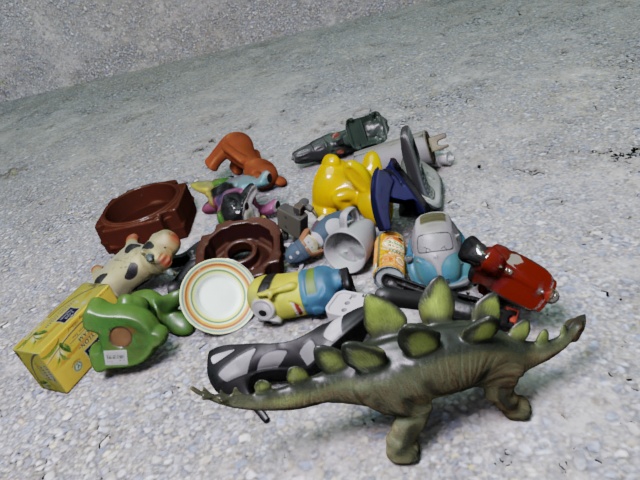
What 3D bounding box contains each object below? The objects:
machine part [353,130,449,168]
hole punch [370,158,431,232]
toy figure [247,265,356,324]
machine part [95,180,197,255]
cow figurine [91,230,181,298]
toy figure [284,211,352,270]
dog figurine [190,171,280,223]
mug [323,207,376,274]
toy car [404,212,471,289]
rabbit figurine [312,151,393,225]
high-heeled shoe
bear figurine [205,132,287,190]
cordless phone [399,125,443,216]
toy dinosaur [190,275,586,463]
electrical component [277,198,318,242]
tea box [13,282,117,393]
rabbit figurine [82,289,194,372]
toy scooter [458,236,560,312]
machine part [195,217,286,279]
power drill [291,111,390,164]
[{"bbox_3d":[0.163,-0.181,1.185,0.243,0.079,0.079,-15,31,22],"label":"machine part"},{"bbox_3d":[0.124,-0.076,0.961,0.092,0.115,0.142,-32,-1,4],"label":"hole punch"},{"bbox_3d":[-0.032,0.087,0.887,0.180,0.082,0.089,-16,21,8],"label":"toy figure"},{"bbox_3d":[-0.401,-0.055,1.249,0.202,0.087,0.201,-10,32,5],"label":"machine part"},{"bbox_3d":[-0.350,0.050,1.030,0.195,0.085,0.127,-38,39,6],"label":"cow figurine"},{"bbox_3d":[-0.004,-0.004,1.023,0.064,0.057,0.154,40,56,23],"label":"toy figure"},{"bbox_3d":[-0.208,-0.080,1.193,0.219,0.108,0.191,2,39,32],"label":"dog figurine"},{"bbox_3d":[0.060,-0.009,0.976,0.081,0.109,0.107,-6,19,27],"label":"mug"},{"bbox_3d":[0.196,0.006,0.893,0.109,0.102,0.162,-5,36,14],"label":"toy car"},{"bbox_3d":[0.080,-0.100,1.081,0.173,0.162,0.122,35,43,30],"label":"rabbit figurine"},{"bbox_3d":[-0.046,0.145,0.773,0.249,0.086,0.145,-41,56,-6],"label":"high-heeled shoe"},{"bbox_3d":[-0.181,-0.175,1.337,0.120,0.132,0.196,-2,48,-49],"label":"bear figurine"},{"bbox_3d":[0.184,-0.152,1.061,0.089,0.184,0.147,-8,33,20],"label":"cordless phone"},{"bbox_3d":[0.099,0.151,0.627,0.472,0.198,0.105,-17,30,-5],"label":"toy dinosaur"},{"bbox_3d":[-0.044,-0.036,1.065,0.078,0.102,0.045,25,46,33],"label":"electrical component"},{"bbox_3d":[-0.417,0.161,0.917,0.068,0.098,0.170,1,38,25],"label":"tea box"},{"bbox_3d":[-0.303,0.125,0.914,0.159,0.121,0.170,-11,18,0],"label":"rabbit figurine"},{"bbox_3d":[0.272,0.055,0.758,0.135,0.183,0.075,30,90,28],"label":"toy scooter"},{"bbox_3d":[-0.148,0.032,1.015,0.179,0.056,0.179,-5,44,5],"label":"machine part"},{"bbox_3d":[0.060,-0.236,1.295,0.232,0.086,0.207,-19,0,-19],"label":"power drill"}]
